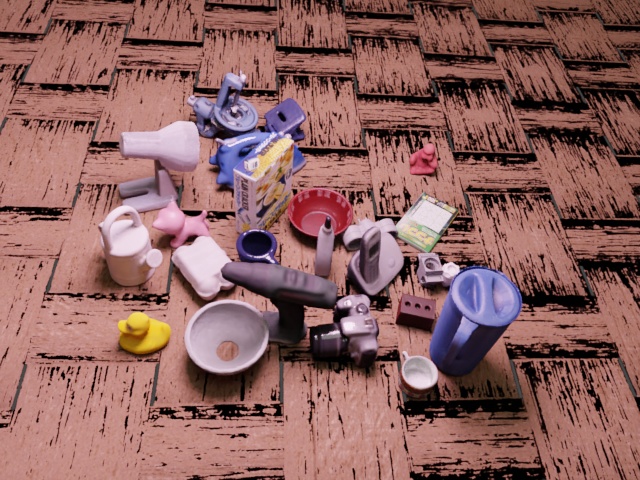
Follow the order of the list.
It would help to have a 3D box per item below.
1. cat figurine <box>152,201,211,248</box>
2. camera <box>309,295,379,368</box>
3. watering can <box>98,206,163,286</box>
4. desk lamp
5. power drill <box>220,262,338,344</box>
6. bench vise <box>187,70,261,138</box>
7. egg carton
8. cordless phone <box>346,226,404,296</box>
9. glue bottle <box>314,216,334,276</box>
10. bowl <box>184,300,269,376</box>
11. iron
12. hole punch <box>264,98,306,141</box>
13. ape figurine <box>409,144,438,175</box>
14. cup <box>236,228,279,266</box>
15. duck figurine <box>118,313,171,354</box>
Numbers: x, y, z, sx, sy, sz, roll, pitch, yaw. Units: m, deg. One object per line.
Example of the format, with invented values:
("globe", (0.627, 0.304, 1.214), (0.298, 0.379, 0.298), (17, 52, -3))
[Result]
("cat figurine", (-0.320, -0.041, 1.324), (0.128, 0.118, 0.067), (-9, 53, -14))
("camera", (0.047, 0.187, 1.194), (0.137, 0.101, 0.143), (-4, 52, -10))
("watering can", (-0.408, 0.007, 1.225), (0.172, 0.194, 0.101), (14, 51, 5))
("desk lamp", (-0.386, -0.179, 1.366), (0.203, 0.213, 0.117), (-15, 54, -17))
("power drill", (-0.083, 0.126, 1.158), (0.229, 0.208, 0.075), (5, 51, -2))
("bench vise", (-0.259, -0.353, 1.518), (0.207, 0.220, 0.121), (5, 51, -2))
("egg carton", (-0.255, 0.061, 1.280), (0.107, 0.069, 0.150), (-31, 60, -27))
("cordless phone", (0.132, 0.024, 1.281), (0.094, 0.185, 0.148), (34, 55, 20))
("glue bottle", (0.012, 0.005, 1.290), (0.037, 0.173, 0.078), (4, 51, -3))
("bowl", (-0.187, 0.209, 1.165), (0.167, 0.075, 0.167), (3, 51, -4))
("iron", (-0.153, -0.226, 1.479), (0.259, 0.141, 0.118), (-14, 54, -17))
("hole punch", (-0.099, -0.331, 1.602), (0.101, 0.091, 0.108), (-21, 56, -22))
("ape figurine", (0.288, -0.224, 1.561), (0.077, 0.092, 0.076), (37, 56, 21))
("cup", (-0.134, 0.043, 1.292), (0.092, 0.095, 0.117), (-33, 62, -28))
("duck figurine", (-0.358, 0.180, 1.161), (0.104, 0.086, 0.077), (-2, 51, -8))
